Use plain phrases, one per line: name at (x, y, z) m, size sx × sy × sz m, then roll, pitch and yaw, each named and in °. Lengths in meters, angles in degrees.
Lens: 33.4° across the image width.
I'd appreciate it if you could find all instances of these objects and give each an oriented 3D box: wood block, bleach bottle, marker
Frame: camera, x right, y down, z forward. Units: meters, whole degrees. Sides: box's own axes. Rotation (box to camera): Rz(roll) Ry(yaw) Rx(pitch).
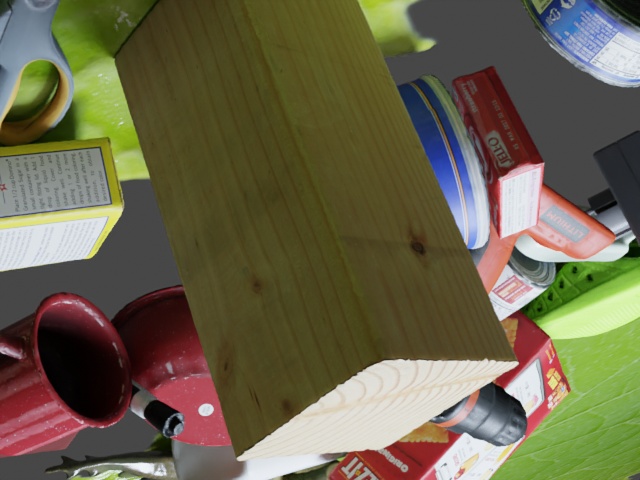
wood block at (-0.009, -0.019, 0.472) m, size 0.090 × 0.206 × 0.090 m, roll 7°, pitch 143°, yaw -44°
bleach bottle at (-0.006, 0.176, 0.963) m, size 0.103 × 0.068 × 0.250 m, roll -18°, pitch 166°, yaw 41°
marker at (-0.136, 0.103, 0.737) m, size 0.020 × 0.121 × 0.020 m, roll -28°, pitch 131°, yaw -38°

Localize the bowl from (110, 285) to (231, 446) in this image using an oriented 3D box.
bowl at (-0.079, 0.102, 0.773) m, size 0.162 × 0.055 × 0.162 m, roll 0°, pitch 137°, yaw 0°

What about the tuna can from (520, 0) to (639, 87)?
tuna can at (0.142, -0.119, 0.528) m, size 0.085 × 0.086 × 0.034 m, roll -2°, pitch 148°, yaw -35°

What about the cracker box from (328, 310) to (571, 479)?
cracker box at (0.120, 0.167, 0.948) m, size 0.213 × 0.072 × 0.164 m, roll -46°, pitch 151°, yaw -4°

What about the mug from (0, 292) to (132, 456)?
mug at (-0.191, 0.088, 0.694) m, size 0.082 × 0.093 × 0.117 m, roll -26°, pitch 149°, yaw 23°

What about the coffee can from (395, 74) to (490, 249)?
coffee can at (0.011, -0.024, 0.600) m, size 0.140 × 0.103 × 0.103 m, roll -18°, pitch 155°, yaw -5°

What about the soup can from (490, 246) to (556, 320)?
soup can at (0.127, 0.034, 0.847) m, size 0.068 × 0.068 × 0.102 m, roll 5°, pitch 144°, yaw -43°

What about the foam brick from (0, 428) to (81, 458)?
foam brick at (-0.221, 0.126, 0.786) m, size 0.078 × 0.051 × 0.053 m, roll -1°, pitch 147°, yaw -37°

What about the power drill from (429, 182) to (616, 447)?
power drill at (0.122, 0.049, 0.756) m, size 0.184 × 0.057 × 0.188 m, roll 31°, pitch 98°, yaw -32°

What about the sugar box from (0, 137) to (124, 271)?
sugar box at (-0.194, -0.009, 0.526) m, size 0.176 × 0.048 × 0.093 m, roll -6°, pitch 165°, yaw -24°

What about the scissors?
scissors at (-0.135, -0.099, 0.439) m, size 0.096 × 0.016 × 0.202 m, roll -9°, pitch 153°, yaw -23°

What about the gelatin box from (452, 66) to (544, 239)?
gelatin box at (0.107, -0.052, 0.651) m, size 0.030 × 0.073 × 0.089 m, roll -21°, pitch 155°, yaw 1°
